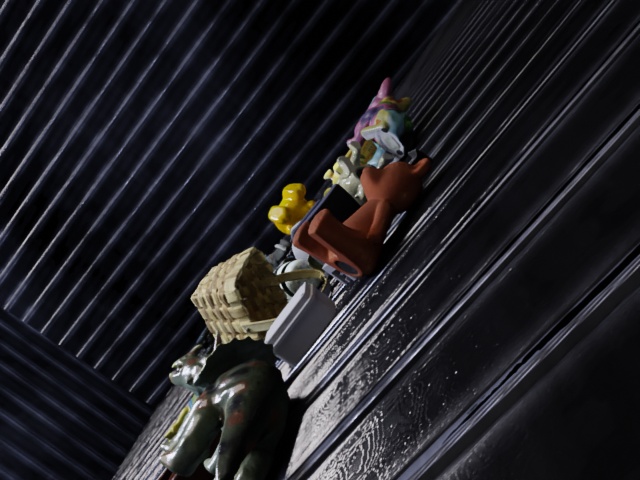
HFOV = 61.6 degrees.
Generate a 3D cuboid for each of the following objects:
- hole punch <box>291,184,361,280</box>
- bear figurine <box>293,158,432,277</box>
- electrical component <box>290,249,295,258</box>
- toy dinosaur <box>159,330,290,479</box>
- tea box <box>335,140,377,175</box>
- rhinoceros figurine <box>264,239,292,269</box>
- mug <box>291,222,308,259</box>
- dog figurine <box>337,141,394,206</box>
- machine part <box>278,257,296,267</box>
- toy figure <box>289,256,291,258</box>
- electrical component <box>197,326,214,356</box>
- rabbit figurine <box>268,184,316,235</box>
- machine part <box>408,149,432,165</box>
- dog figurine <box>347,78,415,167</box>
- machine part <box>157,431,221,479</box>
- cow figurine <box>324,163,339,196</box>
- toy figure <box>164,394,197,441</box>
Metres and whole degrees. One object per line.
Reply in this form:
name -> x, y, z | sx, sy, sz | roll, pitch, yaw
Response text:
hole punch -> 0.026, -0.020, 0.928 | 0.142, 0.116, 0.092 | -53, -1, -26
bear figurine -> 0.068, -0.050, 0.776 | 0.196, 0.132, 0.120 | -62, 12, -15
electrical component -> -0.011, 0.008, 1.249 | 0.119, 0.075, 0.048 | -54, 5, 38
toy dinosaur -> -0.099, 0.207, 0.667 | 0.192, 0.131, 0.405 | -62, 17, -18
tea box -> 0.125, -0.213, 1.329 | 0.169, 0.098, 0.068 | -58, 7, -23
rhinoceros figurine -> -0.119, 0.091, 1.437 | 0.190, 0.112, 0.073 | -62, 4, -2
mug -> -0.002, -0.003, 1.150 | 0.107, 0.109, 0.081 | -35, 10, 28
dog figurine -> 0.072, -0.088, 1.152 | 0.172, 0.121, 0.190 | -57, -8, -50
machine part -> -0.098, 0.120, 1.279 | 0.243, 0.079, 0.079 | -51, 7, 36
toy figure -> -0.076, 0.094, 1.357 | 0.154, 0.058, 0.064 | -56, -1, 22
electrical component -> -0.181, 0.220, 1.103 | 0.058, 0.134, 0.115 | -48, 7, 38
rabbit figurine -> -0.020, -0.041, 1.322 | 0.122, 0.173, 0.162 | -58, -37, -38
machine part -> 0.132, -0.089, 0.902 | 0.139, 0.039, 0.084 | -55, 1, 6
dog figurine -> 0.159, -0.278, 1.214 | 0.191, 0.108, 0.219 | -21, 39, 56
machine part -> -0.214, 0.378, 0.866 | 0.179, 0.056, 0.179 | -52, 6, 7
cow figurine -> 0.064, -0.121, 1.384 | 0.068, 0.098, 0.167 | -43, 30, 33
toy figure -> -0.222, 0.337, 1.030 | 0.180, 0.082, 0.089 | -62, -12, -5
